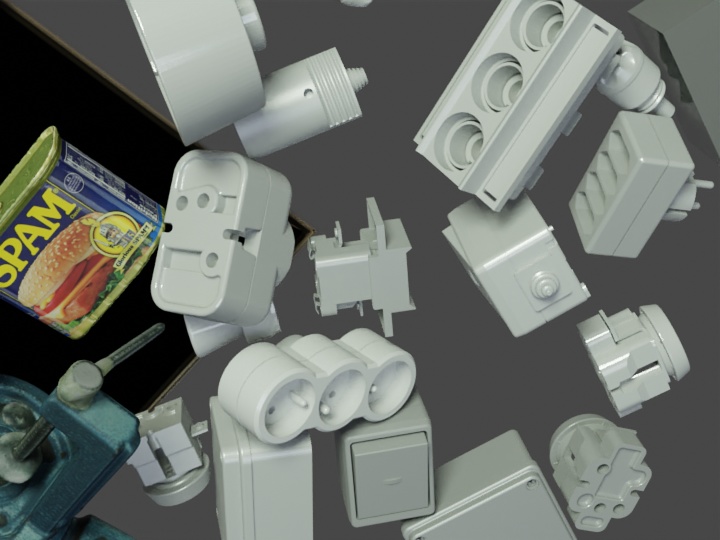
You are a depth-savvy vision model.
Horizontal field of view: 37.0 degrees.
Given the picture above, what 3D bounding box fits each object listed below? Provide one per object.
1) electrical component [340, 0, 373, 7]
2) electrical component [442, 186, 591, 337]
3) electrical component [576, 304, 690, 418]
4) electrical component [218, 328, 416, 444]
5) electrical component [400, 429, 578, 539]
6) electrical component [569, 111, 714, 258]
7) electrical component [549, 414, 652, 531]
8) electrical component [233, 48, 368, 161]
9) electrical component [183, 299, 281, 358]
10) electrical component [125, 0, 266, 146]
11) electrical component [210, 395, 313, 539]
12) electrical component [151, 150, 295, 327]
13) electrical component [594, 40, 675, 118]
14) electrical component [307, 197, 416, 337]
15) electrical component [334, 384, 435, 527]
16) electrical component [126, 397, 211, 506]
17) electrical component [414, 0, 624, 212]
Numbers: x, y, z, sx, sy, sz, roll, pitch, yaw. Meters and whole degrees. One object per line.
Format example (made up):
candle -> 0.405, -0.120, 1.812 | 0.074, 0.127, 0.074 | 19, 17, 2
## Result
electrical component -> -0.017, -0.173, 0.599 | 0.061, 0.035, 0.035 | 25, 110, -20
electrical component -> 0.097, -0.005, 0.676 | 0.061, 0.096, 0.061 | -30, 119, 8
electrical component -> 0.193, 0.059, 0.753 | 0.057, 0.058, 0.078 | -26, 119, 6
electrical component -> -0.036, 0.066, 0.698 | 0.138, 0.074, 0.052 | -5, 116, -45
electrical component -> 0.096, 0.192, 0.803 | 0.109, 0.056, 0.108 | -28, 120, 3
electrical component -> 0.188, -0.051, 0.686 | 0.076, 0.047, 0.083 | 5, 137, -15
electrical component -> 0.174, 0.143, 0.793 | 0.058, 0.057, 0.078 | 13, 114, -18
electrical component -> -0.034, -0.099, 0.629 | 0.081, 0.043, 0.043 | -22, 120, 0
electrical component -> -0.082, 0.027, 0.685 | 0.055, 0.045, 0.045 | -16, 120, -4
electrical component -> -0.085, -0.127, 0.570 | 0.060, 0.108, 0.108 | -22, 120, -7
electrical component -> -0.067, 0.143, 0.730 | 0.057, 0.078, 0.113 | -6, 118, -12
electrical component -> -0.078, -0.017, 0.634 | 0.059, 0.054, 0.095 | 20, 79, -59
electrical component -> 0.173, -0.114, 0.670 | 0.061, 0.035, 0.035 | 32, 107, -28
electrical component -> 0.000, 0.000, 0.690 | 0.064, 0.042, 0.081 | -8, 118, -4
electrical component -> 0.018, 0.137, 0.754 | 0.062, 0.061, 0.096 | -8, 119, -7
electrical component -> -0.130, 0.124, 0.726 | 0.066, 0.048, 0.055 | -21, 112, -1
electrical component -> 0.097, -0.104, 0.639 | 0.063, 0.078, 0.121 | 10, 119, -49
